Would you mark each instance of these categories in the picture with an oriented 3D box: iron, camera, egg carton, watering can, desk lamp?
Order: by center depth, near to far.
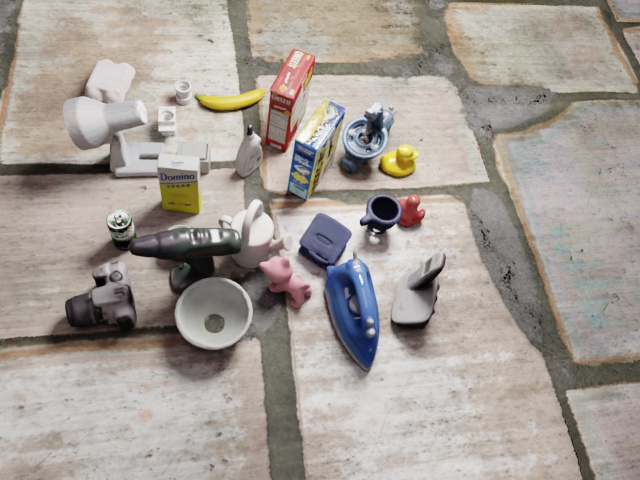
[{"bbox_3d":[-0.476,0.125,1.237,0.137,0.101,0.143,-12,64,-15],"label":"camera"},{"bbox_3d":[0.092,0.153,1.292,0.119,0.141,0.258,-7,63,-13],"label":"iron"},{"bbox_3d":[-0.148,-0.020,1.317,0.173,0.194,0.101,3,61,-7],"label":"watering can"},{"bbox_3d":[-0.487,-0.255,1.378,0.203,0.213,0.118,-3,62,-11],"label":"desk lamp"},{"bbox_3d":[-0.563,-0.418,1.538,0.107,0.069,0.150,10,60,-4],"label":"egg carton"}]

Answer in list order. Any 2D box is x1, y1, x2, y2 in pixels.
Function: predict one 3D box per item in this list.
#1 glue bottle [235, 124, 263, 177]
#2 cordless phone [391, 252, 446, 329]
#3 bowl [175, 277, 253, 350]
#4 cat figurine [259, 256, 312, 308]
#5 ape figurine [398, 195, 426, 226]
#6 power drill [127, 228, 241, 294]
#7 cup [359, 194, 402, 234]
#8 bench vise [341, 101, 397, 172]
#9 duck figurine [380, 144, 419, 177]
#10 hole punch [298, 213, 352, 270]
[{"bbox_3d":[-0.177,-0.233,1.441,0.037,0.173,0.078,40,63,13],"label":"glue bottle"},{"bbox_3d":[0.234,0.114,1.312,0.094,0.185,0.147,15,60,-1],"label":"cordless phone"},{"bbox_3d":[-0.233,0.171,1.267,0.167,0.075,0.167,4,61,-7],"label":"bowl"},{"bbox_3d":[-0.076,0.085,1.315,0.127,0.118,0.067,31,61,8],"label":"cat figurine"},{"bbox_3d":[0.234,-0.083,1.473,0.076,0.092,0.077,-39,74,-25],"label":"ape figurine"},{"bbox_3d":[-0.288,0.040,1.253,0.230,0.208,0.075,-11,64,-15],"label":"power drill"},{"bbox_3d":[0.142,-0.050,1.438,0.118,0.095,0.091,-28,69,-22],"label":"cup"},{"bbox_3d":[0.132,-0.307,1.505,0.121,0.220,0.207,20,60,2],"label":"bench vise"},{"bbox_3d":[0.218,-0.224,1.551,0.104,0.086,0.077,0,61,-9],"label":"duck figurine"},{"bbox_3d":[0.013,0.005,1.389,0.108,0.091,0.101,32,61,9],"label":"hole punch"}]
